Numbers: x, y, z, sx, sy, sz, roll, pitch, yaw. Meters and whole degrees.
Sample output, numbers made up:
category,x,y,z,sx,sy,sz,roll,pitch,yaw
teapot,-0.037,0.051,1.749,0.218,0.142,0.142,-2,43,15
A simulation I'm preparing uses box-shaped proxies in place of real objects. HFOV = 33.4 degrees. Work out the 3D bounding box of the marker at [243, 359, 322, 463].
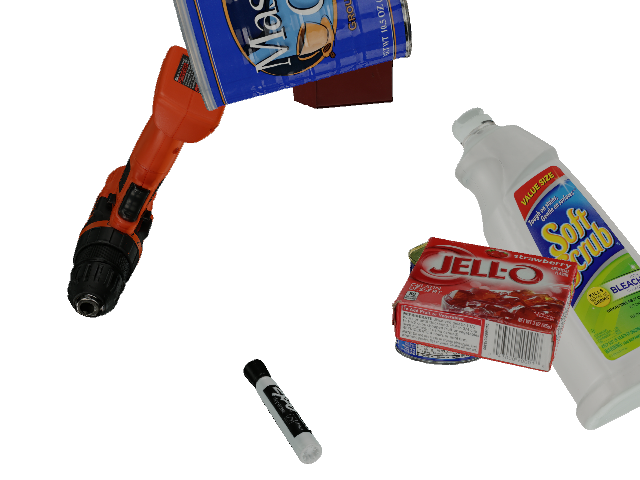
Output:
category,x,y,z,sx,sy,sz,roll,pitch,yaw
marker,-0.032,0.131,0.837,0.020,0.020,0.121,0,27,-28

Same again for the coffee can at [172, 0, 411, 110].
category,x,y,z,sx,sy,sz,roll,pitch,yaw
coffee can,-0.021,-0.153,0.705,0.140,0.103,0.103,-15,0,-1

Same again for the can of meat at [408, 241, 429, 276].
category,x,y,z,sx,sy,sz,roll,pitch,yaw
can of meat,0.149,0.062,1.256,0.057,0.084,0.102,-23,39,-34

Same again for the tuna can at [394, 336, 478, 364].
category,x,y,z,sx,sy,sz,roll,pitch,yaw
tuna can,0.113,0.085,0.996,0.086,0.034,0.086,0,15,0

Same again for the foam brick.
category,x,y,z,sx,sy,sz,roll,pitch,yaw
foam brick,0.019,-0.148,0.943,0.078,0.051,0.053,-8,19,-23

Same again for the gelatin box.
category,x,y,z,sx,sy,sz,roll,pitch,yaw
gelatin box,0.093,0.033,0.598,0.089,0.030,0.073,11,33,18

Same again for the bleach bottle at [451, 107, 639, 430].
category,x,y,z,sx,sy,sz,roll,pitch,yaw
bleach bottle,0.167,0.006,0.780,0.102,0.251,0.068,-22,-26,-20

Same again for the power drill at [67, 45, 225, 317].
category,x,y,z,sx,sy,sz,roll,pitch,yaw
power drill,-0.141,-0.049,0.850,0.057,0.188,0.184,26,32,-16
